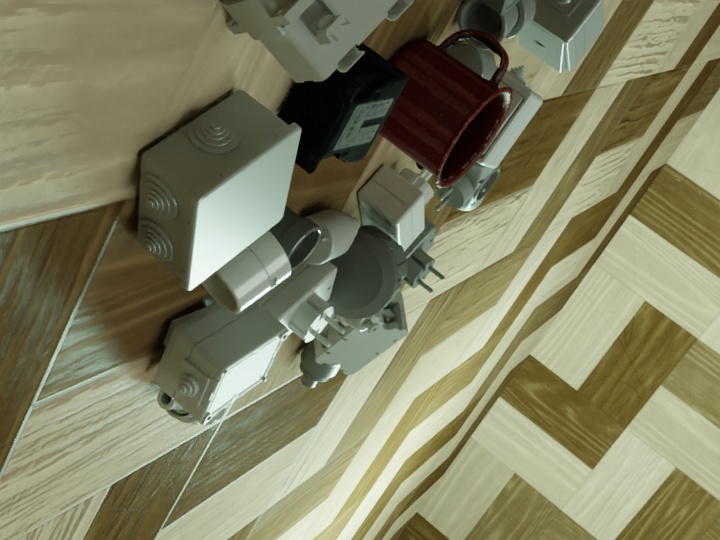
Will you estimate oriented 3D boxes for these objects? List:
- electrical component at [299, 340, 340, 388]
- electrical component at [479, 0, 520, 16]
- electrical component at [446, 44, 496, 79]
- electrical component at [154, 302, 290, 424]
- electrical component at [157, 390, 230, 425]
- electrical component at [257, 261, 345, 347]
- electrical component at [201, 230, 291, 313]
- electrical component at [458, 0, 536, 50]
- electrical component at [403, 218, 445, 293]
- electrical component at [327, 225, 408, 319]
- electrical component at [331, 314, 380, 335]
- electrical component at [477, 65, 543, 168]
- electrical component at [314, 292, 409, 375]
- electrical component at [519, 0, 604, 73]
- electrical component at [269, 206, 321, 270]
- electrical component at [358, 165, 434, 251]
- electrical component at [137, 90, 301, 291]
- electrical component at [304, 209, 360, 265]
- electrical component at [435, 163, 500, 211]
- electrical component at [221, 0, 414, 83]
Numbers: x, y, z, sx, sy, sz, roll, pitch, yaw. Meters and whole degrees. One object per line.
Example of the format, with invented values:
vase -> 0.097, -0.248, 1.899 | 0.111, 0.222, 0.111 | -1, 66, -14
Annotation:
electrical component -> -0.043, 0.096, 1.121 | 0.043, 0.043, 0.062 | -31, 157, -52
electrical component -> 0.110, -0.236, 0.776 | 0.050, 0.056, 0.089 | -44, 163, -26
electrical component -> 0.097, -0.172, 0.916 | 0.040, 0.040, 0.078 | -58, 164, 22
electrical component -> -0.111, 0.065, 0.812 | 0.096, 0.061, 0.061 | -33, 156, -50
electrical component -> -0.137, 0.101, 0.859 | 0.048, 0.048, 0.062 | -55, 157, 12
electrical component -> -0.048, 0.035, 0.900 | 0.083, 0.076, 0.047 | -42, 162, -33
electrical component -> -0.084, -0.003, 0.754 | 0.047, 0.055, 0.055 | -41, 162, -23
electrical component -> 0.112, -0.207, 0.870 | 0.055, 0.045, 0.045 | -37, 159, -44
electrical component -> 0.051, -0.007, 1.092 | 0.083, 0.076, 0.047 | -47, 164, -18
electrical component -> 0.000, 0.000, 0.956 | 0.080, 0.080, 0.051 | -58, 169, 21
electrical component -> -0.012, 0.032, 1.008 | 0.040, 0.078, 0.040 | -33, 148, -25
electrical component -> 0.122, -0.150, 0.996 | 0.096, 0.062, 0.061 | -55, 164, 13
electrical component -> -0.001, 0.054, 1.065 | 0.050, 0.055, 0.089 | 26, 131, -34
electrical component -> 0.182, -0.230, 0.987 | 0.061, 0.062, 0.096 | -52, 165, 1
electrical component -> -0.058, -0.028, 0.783 | 0.040, 0.046, 0.040 | -47, 164, -18
electrical component -> 0.042, -0.067, 0.982 | 0.075, 0.047, 0.083 | -48, 165, -13
electrical component -> -0.087, -0.049, 0.645 | 0.100, 0.048, 0.099 | -41, 162, -34
electrical component -> -0.024, -0.030, 0.889 | 0.078, 0.040, 0.040 | -26, 150, -58
electrical component -> 0.105, -0.090, 1.119 | 0.079, 0.044, 0.077 | -44, 163, -29
electrical component -> -0.005, -0.161, 0.575 | 0.121, 0.063, 0.079 | -48, -155, -13
